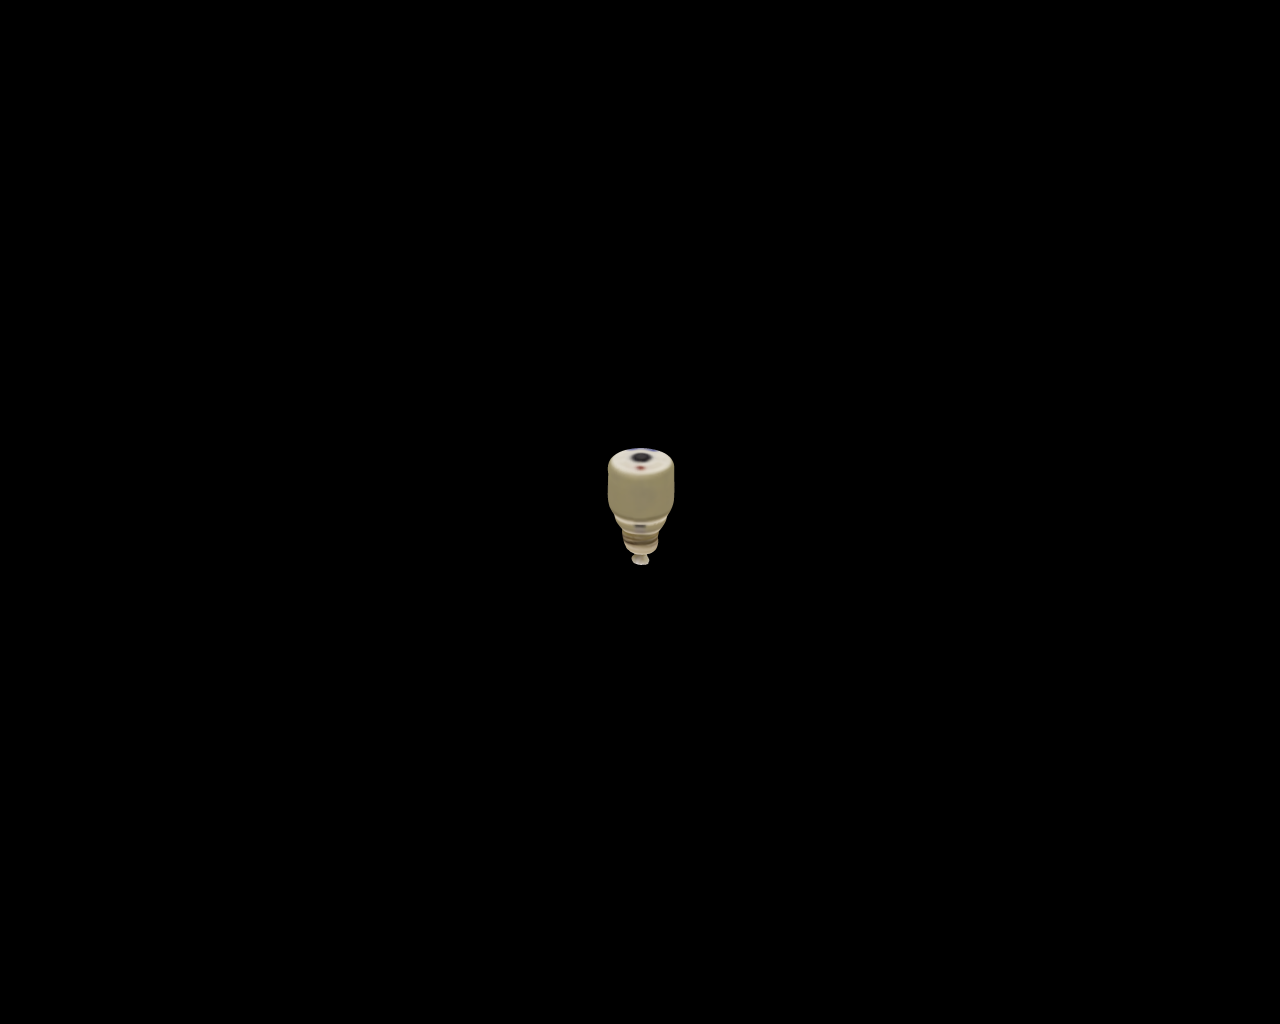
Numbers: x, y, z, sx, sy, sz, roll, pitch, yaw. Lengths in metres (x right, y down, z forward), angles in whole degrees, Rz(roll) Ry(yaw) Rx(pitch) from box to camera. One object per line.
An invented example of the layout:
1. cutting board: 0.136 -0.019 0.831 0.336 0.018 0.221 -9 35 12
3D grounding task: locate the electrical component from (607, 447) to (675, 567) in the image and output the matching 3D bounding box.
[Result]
1. electrical component: 0.001 -0.003 0.650 0.040 0.078 0.040 0 29 0
